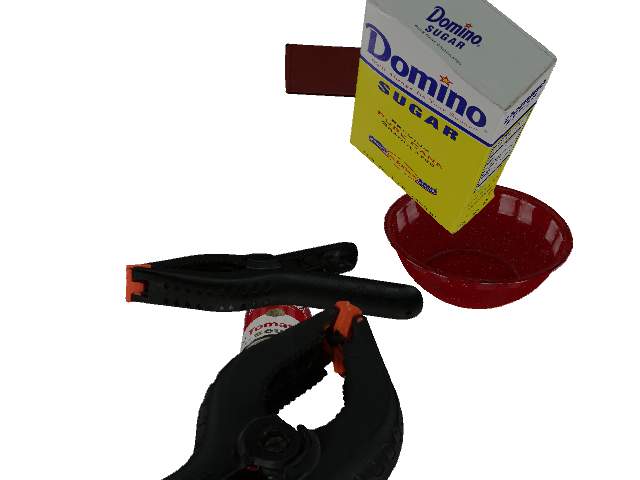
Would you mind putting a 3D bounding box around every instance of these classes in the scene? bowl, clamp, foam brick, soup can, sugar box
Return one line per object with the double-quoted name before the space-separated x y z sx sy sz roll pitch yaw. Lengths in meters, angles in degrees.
"bowl" 0.134 0.011 0.929 0.162 0.055 0.162 2 34 -1
"clamp" -0.009 0.092 0.388 0.120 0.039 0.171 25 49 18
"foam brick" 0.003 -0.175 1.101 0.078 0.051 0.053 2 10 -6
"soup can" -0.042 0.099 1.011 0.068 0.068 0.102 0 21 1
"clamp" -0.037 0.032 0.795 0.209 0.036 0.165 -2 12 -23
"sugar box" 0.064 -0.074 0.589 0.093 0.048 0.176 42 -12 13
